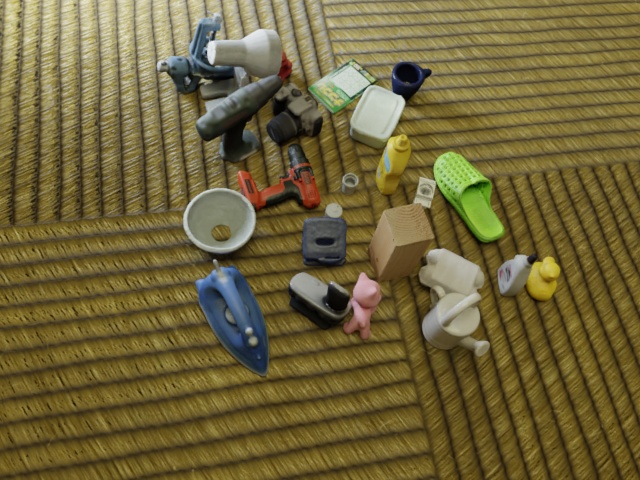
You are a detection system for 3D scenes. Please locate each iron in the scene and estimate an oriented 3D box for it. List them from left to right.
[{"bbox_3d":[-0.173,0.163,1.225,0.119,0.141,0.258,-26,70,-17],"label":"iron"}]

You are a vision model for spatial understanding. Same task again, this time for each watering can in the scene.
[{"bbox_3d":[0.303,0.172,1.251,0.172,0.194,0.101,36,66,11],"label":"watering can"}]

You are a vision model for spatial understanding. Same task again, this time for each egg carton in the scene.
[{"bbox_3d":[0.313,0.088,1.361,0.150,0.069,0.107,27,65,6],"label":"egg carton"}]

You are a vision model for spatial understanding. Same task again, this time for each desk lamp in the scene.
[{"bbox_3d":[-0.204,-0.432,1.462,0.203,0.213,0.118,-16,68,-14],"label":"desk lamp"}]

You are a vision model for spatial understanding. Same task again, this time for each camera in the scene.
[{"bbox_3d":[-0.080,-0.326,1.490,0.137,0.101,0.143,-37,74,-21],"label":"camera"}]

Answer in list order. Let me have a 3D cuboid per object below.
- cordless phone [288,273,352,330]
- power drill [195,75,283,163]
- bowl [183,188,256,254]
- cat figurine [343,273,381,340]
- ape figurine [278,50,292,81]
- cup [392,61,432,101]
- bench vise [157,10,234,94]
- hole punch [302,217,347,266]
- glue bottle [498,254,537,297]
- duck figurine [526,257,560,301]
[{"bbox_3d":[0.004,0.110,1.248,0.147,0.185,0.094,30,65,8],"label":"cordless phone"},{"bbox_3d":[-0.192,-0.288,1.398,0.230,0.208,0.075,-33,73,-20],"label":"power drill"},{"bbox_3d":[-0.233,-0.033,1.347,0.167,0.075,0.167,3,65,-6],"label":"bowl"},{"bbox_3d":[0.100,0.145,1.281,0.067,0.118,0.128,13,64,0],"label":"cat figurine"},{"bbox_3d":[-0.112,-0.479,1.563,0.078,0.092,0.076,-13,67,-13],"label":"ape figurine"},{"bbox_3d":[0.247,-0.433,1.584,0.118,0.095,0.091,-17,68,-14],"label":"cup"},{"bbox_3d":[-0.306,-0.472,1.465,0.208,0.220,0.121,-35,73,-20],"label":"bench vise"},{"bbox_3d":[0.012,0.005,1.351,0.109,0.091,0.101,0,65,-7],"label":"hole punch"},{"bbox_3d":[0.462,0.070,1.330,0.037,0.173,0.078,-1,65,-7],"label":"glue bottle"},{"bbox_3d":[0.544,0.090,1.380,0.077,0.086,0.104,14,64,0],"label":"duck figurine"}]
